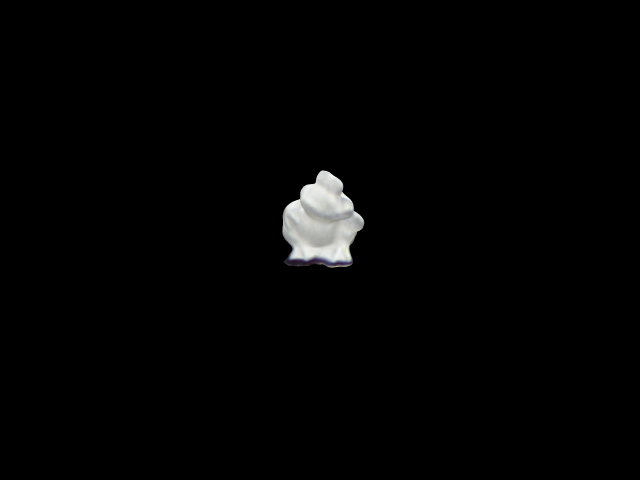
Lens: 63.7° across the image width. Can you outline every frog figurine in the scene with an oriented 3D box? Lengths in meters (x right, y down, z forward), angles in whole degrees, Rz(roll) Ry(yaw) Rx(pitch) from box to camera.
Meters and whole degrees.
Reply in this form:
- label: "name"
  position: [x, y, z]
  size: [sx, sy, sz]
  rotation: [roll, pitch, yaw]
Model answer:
- label: "frog figurine"
  position: [0.003, -0.043, 0.850]
  size: [0.138, 0.157, 0.124]
  rotation: [11, 24, 26]
